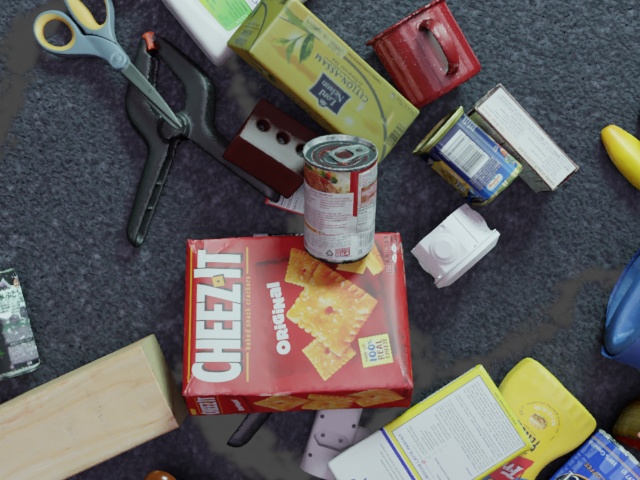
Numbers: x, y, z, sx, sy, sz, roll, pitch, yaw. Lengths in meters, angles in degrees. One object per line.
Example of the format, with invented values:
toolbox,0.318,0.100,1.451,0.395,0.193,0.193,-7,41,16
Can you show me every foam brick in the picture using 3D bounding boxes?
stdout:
foam brick,-0.043,-0.087,1.021,0.078,0.051,0.053,32,61,-8

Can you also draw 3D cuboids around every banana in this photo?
banana,0.371,-0.058,1.073,0.198,0.037,0.069,16,73,-1

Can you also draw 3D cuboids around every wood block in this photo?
wood block,-0.244,0.180,1.050,0.206,0.091,0.090,-25,91,0

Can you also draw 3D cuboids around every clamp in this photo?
clamp,-0.044,0.117,1.074,0.171,0.039,0.120,-30,89,-7
clamp,-0.131,-0.108,1.067,0.165,0.036,0.210,-10,87,11

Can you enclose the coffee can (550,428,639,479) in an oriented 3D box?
coffee can,0.262,0.270,1.041,0.103,0.103,0.140,45,90,0

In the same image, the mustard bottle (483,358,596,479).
mustard bottle,0.175,0.215,1.063,0.191,0.058,0.096,-45,89,1

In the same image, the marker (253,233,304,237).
marker,-0.007,0.001,1.082,0.121,0.020,0.020,-2,90,0

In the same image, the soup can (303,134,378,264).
soup can,0.018,-0.037,0.984,0.068,0.068,0.102,0,123,0

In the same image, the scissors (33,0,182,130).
scissors,-0.219,-0.175,1.065,0.096,0.016,0.202,-29,78,8

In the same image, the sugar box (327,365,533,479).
sugar box,0.105,0.204,1.020,0.176,0.048,0.093,-33,81,5

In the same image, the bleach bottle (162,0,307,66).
bleach bottle,-0.035,-0.287,1.059,0.251,0.068,0.102,-39,93,-2

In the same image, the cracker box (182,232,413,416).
cracker box,-0.022,0.079,1.027,0.213,0.072,0.164,-2,64,0

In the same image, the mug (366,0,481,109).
mug,0.107,-0.181,1.034,0.093,0.117,0.081,-32,95,-11

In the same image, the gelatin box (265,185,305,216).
gelatin box,-0.003,-0.058,1.076,0.089,0.030,0.073,18,91,3

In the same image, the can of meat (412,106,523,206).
can of meat,0.143,-0.079,1.040,0.084,0.102,0.057,42,90,-2

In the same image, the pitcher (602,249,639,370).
pitcher,0.409,0.096,1.021,0.243,0.149,0.145,25,91,-3

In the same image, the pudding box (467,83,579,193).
pudding box,0.196,-0.097,1.045,0.113,0.090,0.039,45,91,0
